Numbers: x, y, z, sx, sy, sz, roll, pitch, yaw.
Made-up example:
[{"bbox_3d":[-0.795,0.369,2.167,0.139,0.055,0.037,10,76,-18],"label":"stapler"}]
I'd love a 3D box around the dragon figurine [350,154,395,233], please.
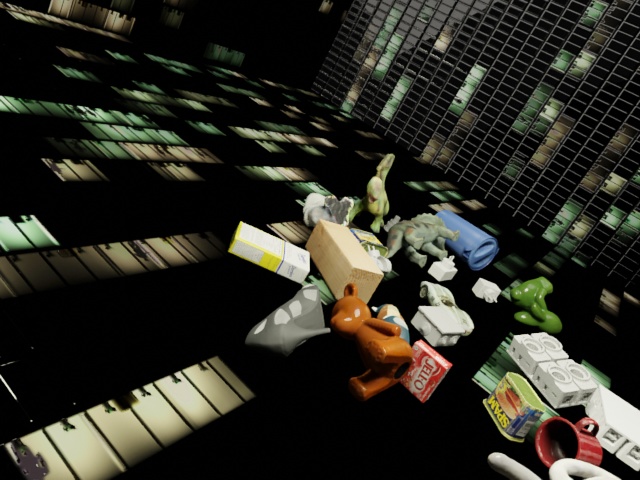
[{"bbox_3d":[0.200,-0.167,1.691,0.122,0.239,0.416,26,23,7],"label":"dragon figurine"}]

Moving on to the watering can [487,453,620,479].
[{"bbox_3d":[0.421,0.433,0.782,0.346,0.102,0.229,19,24,-24],"label":"watering can"}]

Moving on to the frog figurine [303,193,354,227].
[{"bbox_3d":[0.004,-0.073,1.456,0.139,0.122,0.159,-23,12,-41],"label":"frog figurine"}]
